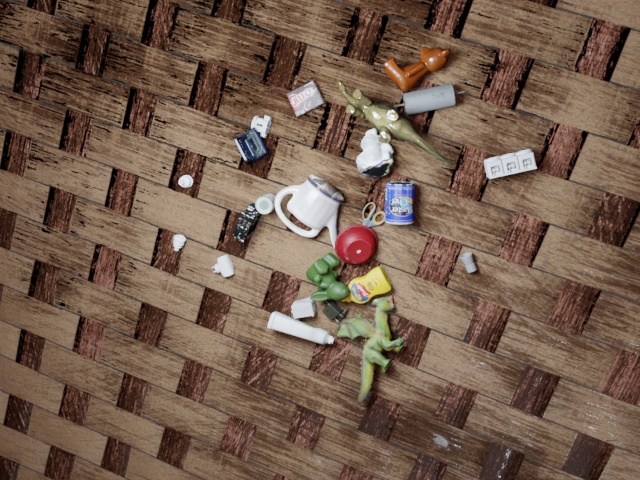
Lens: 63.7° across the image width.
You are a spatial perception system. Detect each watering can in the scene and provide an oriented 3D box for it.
[{"bbox_3d":[0.006,-0.094,1.873,0.346,0.105,0.222,35,105,-10],"label":"watering can"}]

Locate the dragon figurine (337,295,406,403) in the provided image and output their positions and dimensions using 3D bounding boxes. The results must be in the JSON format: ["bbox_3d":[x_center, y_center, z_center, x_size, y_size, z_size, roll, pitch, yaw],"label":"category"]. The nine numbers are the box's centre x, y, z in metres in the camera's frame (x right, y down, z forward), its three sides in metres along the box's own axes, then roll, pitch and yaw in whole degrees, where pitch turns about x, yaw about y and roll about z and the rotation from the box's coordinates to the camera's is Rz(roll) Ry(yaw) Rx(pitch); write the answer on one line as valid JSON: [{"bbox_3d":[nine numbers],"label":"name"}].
[{"bbox_3d":[0.172,0.388,1.928,0.244,0.122,0.407,37,101,16],"label":"dragon figurine"}]

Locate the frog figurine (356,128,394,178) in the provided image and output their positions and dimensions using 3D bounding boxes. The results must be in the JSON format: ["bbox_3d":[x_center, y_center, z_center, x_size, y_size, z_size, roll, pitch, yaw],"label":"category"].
[{"bbox_3d":[0.187,-0.303,1.811,0.136,0.121,0.163,-29,58,24],"label":"frog figurine"}]
